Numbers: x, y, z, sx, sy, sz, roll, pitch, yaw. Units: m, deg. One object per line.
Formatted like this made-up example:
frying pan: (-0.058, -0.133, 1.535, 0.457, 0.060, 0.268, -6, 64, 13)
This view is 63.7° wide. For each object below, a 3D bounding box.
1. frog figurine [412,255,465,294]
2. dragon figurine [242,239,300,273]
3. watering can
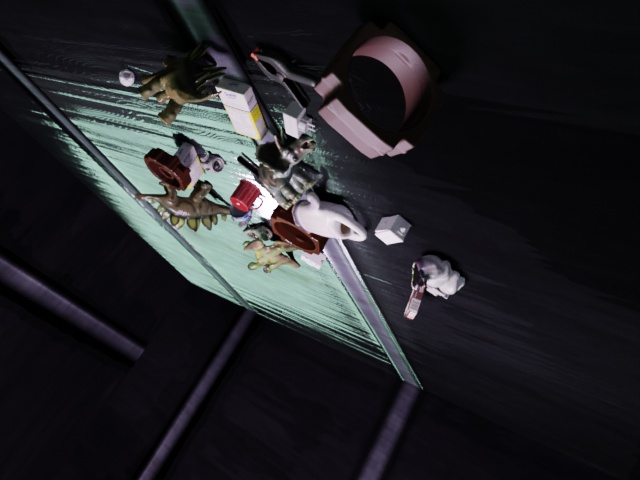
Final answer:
frog figurine: (0.366, 0.104, 1.564, 0.159, 0.125, 0.134, -3, 152, -11)
dragon figurine: (-0.165, 0.060, 2.132, 0.408, 0.124, 0.241, 12, 161, -43)
watering can: (0.005, -0.079, 1.575, 0.225, 0.105, 0.343, 12, 165, 41)
